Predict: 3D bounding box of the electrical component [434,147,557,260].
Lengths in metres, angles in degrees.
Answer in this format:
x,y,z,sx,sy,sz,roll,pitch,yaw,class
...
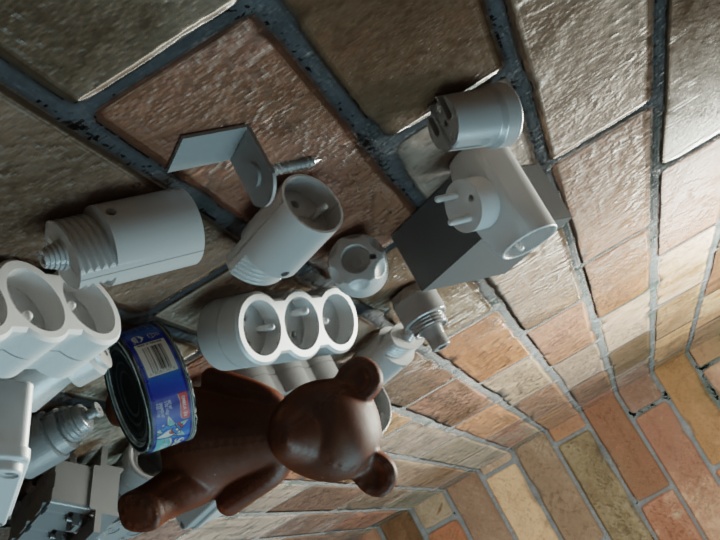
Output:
x,y,z,sx,sy,sz,roll,pitch,yaw,class
0.085,-0.047,0.738,0.079,0.077,0.043,-15,158,-36,electrical component

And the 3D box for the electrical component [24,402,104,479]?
x,y,z,sx,sy,sz,roll,pitch,yaw,class
-0.226,0.121,0.792,0.078,0.040,0.040,-30,162,3,electrical component

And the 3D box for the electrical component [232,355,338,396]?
x,y,z,sx,sy,sz,roll,pitch,yaw,class
-0.066,0.115,0.962,0.138,0.073,0.052,-6,151,-51,electrical component

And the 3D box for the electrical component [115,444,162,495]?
x,y,z,sx,sy,sz,roll,pitch,yaw,class
-0.193,0.179,0.980,0.055,0.055,0.047,-16,155,-35,electrical component

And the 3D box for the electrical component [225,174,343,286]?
x,y,z,sx,sy,sz,roll,pitch,yaw,class
-0.050,-0.018,0.667,0.043,0.043,0.081,-10,155,-45,electrical component

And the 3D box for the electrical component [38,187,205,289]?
x,y,z,sx,sy,sz,roll,pitch,yaw,class
-0.127,-0.015,0.561,0.081,0.043,0.043,-16,158,-35,electrical component

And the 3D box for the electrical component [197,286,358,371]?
x,y,z,sx,sy,sz,roll,pitch,yaw,class
-0.071,0.045,0.800,0.074,0.052,0.138,-11,175,36,electrical component

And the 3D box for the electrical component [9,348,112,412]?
x,y,z,sx,sy,sz,roll,pitch,yaw,class
-0.187,0.055,0.660,0.055,0.045,0.045,-28,162,-2,electrical component

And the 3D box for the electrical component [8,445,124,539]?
x,y,z,sx,sy,sz,roll,pitch,yaw,class
-0.261,0.211,0.937,0.063,0.078,0.121,19,138,-27,electrical component

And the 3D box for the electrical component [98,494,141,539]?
x,y,z,sx,sy,sz,roll,pitch,yaw,class
-0.228,0.226,1.045,0.080,0.051,0.080,-18,155,-9,electrical component

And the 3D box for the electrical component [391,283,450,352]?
x,y,z,sx,sy,sz,roll,pitch,yaw,class
0.059,0.044,0.974,0.043,0.062,0.043,-26,162,-9,electrical component

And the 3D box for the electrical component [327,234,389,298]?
x,y,z,sx,sy,sz,roll,pitch,yaw,class
0.000,0.000,0.795,0.043,0.043,0.062,-28,164,-2,electrical component

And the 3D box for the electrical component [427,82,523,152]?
x,y,z,sx,sy,sz,roll,pitch,yaw,class
0.069,-0.092,0.654,0.046,0.040,0.040,-12,157,-28,electrical component

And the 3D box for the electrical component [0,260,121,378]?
x,y,z,sx,sy,sz,roll,pitch,yaw,class
-0.198,0.035,0.575,0.074,0.052,0.138,-35,162,18,electrical component

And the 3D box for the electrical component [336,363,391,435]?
x,y,z,sx,sy,sz,roll,pitch,yaw,class
-0.020,0.143,1.079,0.099,0.099,0.064,-14,151,-39,electrical component

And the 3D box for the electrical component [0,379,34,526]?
x,y,z,sx,sy,sz,roll,pitch,yaw,class
-0.251,0.104,0.621,0.109,0.056,0.108,8,148,-20,electrical component

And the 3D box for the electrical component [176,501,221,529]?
x,y,z,sx,sy,sz,roll,pitch,yaw,class
-0.148,0.199,1.063,0.057,0.078,0.113,-16,159,-41,electrical component

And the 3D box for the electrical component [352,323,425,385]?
x,y,z,sx,sy,sz,roll,pitch,yaw,class
0.030,0.079,1.059,0.043,0.043,0.081,-11,155,-44,electrical component
